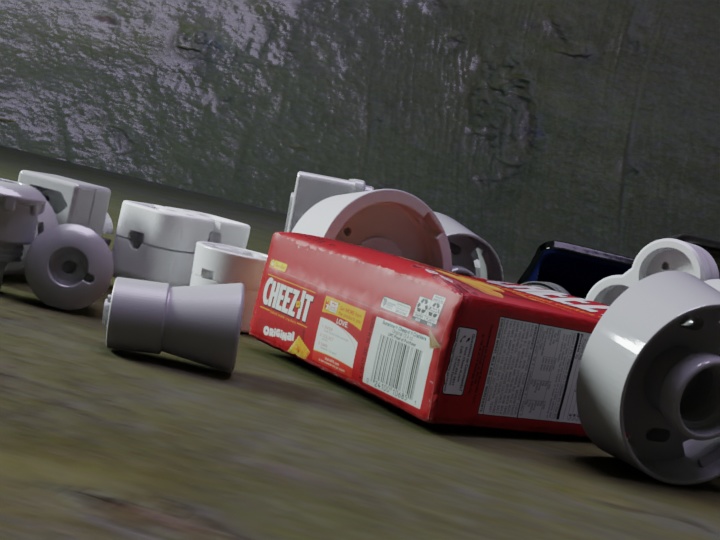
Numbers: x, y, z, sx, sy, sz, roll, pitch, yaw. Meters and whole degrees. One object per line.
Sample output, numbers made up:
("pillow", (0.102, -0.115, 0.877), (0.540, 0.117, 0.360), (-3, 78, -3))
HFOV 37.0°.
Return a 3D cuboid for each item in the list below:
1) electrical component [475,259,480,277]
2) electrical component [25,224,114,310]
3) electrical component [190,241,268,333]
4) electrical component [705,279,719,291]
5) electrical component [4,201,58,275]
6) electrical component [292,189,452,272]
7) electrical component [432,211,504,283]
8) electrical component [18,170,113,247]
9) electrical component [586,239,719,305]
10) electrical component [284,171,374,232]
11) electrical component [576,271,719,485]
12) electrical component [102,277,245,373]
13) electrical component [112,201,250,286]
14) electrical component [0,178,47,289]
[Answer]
("electrical component", (0.085, 0.019, 0.992), (0.079, 0.063, 0.121), (13, 4, 2))
("electrical component", (-0.165, -0.002, 0.620), (0.048, 0.048, 0.062), (12, -2, -10))
("electrical component", (-0.081, 0.011, 0.679), (0.055, 0.047, 0.055), (13, 4, -1))
("electrical component", (0.249, 0.057, 0.723), (0.108, 0.108, 0.060), (10, -1, -38))
("electrical component", (-0.222, -0.023, 0.660), (0.055, 0.055, 0.047), (14, 8, 19))
("electrical component", (0.000, 0.000, 0.707), (0.108, 0.108, 0.060), (10, -1, -35))
("electrical component", (0.055, 0.009, 0.805), (0.099, 0.099, 0.064), (11, 10, -30))
("electrical component", (-0.192, -0.027, 0.720), (0.047, 0.065, 0.077), (15, 4, 20))
("electrical component", (0.203, 0.032, 0.794), (0.074, 0.138, 0.052), (7, 47, -56))
("electrical component", (-0.029, -0.016, 0.794), (0.056, 0.108, 0.108), (10, 4, -4))
("electrical component", (0.153, 0.052, 0.523), (0.099, 0.099, 0.064), (12, 10, -21))
("electrical component", (-0.091, 0.024, 0.522), (0.065, 0.044, 0.044), (8, 5, -8))
("electrical component", (-0.126, -0.011, 0.754), (0.054, 0.059, 0.095), (16, 5, 30))
("electrical component", (-0.205, -0.020, 0.604), (0.048, 0.062, 0.048), (13, 4, -1))
